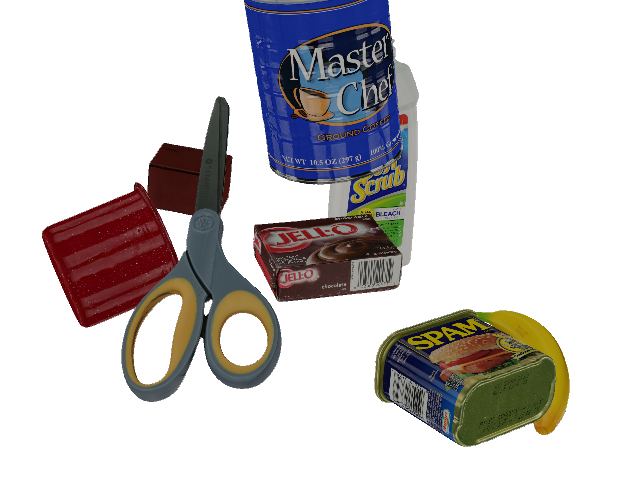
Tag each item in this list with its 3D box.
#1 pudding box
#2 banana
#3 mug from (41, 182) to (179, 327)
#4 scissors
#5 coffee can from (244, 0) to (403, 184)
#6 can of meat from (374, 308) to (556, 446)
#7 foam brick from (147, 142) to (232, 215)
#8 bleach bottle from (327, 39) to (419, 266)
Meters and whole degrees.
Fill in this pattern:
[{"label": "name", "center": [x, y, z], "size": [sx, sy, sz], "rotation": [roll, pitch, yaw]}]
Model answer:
[{"label": "pudding box", "center": [0.005, 0.013, 0.934], "size": [0.113, 0.039, 0.090], "rotation": [-4, 26, -15]}, {"label": "banana", "center": [0.226, 0.130, 1.137], "size": [0.069, 0.037, 0.198], "rotation": [-26, 34, 1]}, {"label": "mug", "center": [-0.162, 0.011, 0.814], "size": [0.081, 0.093, 0.117], "rotation": [-24, 20, -15]}, {"label": "scissors", "center": [-0.050, 0.003, 0.611], "size": [0.096, 0.201, 0.016], "rotation": [13, -28, 14]}, {"label": "coffee can", "center": [0.003, -0.126, 0.770], "size": [0.103, 0.140, 0.103], "rotation": [-6, 29, 3]}, {"label": "can of meat", "center": [0.104, 0.097, 0.755], "size": [0.101, 0.057, 0.084], "rotation": [-13, 27, -35]}, {"label": "foam brick", "center": [-0.135, -0.062, 1.106], "size": [0.078, 0.051, 0.053], "rotation": [11, 32, 5]}, {"label": "bleach bottle", "center": [0.054, -0.093, 1.153], "size": [0.102, 0.251, 0.068], "rotation": [-3, 25, -7]}]
